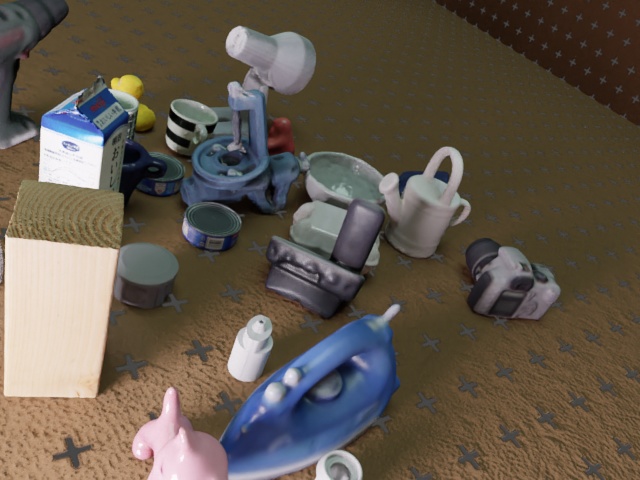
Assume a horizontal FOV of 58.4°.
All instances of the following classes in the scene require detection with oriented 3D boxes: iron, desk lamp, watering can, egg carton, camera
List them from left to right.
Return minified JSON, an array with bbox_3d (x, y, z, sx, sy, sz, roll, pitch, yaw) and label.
[{"bbox_3d":[-0.127,-0.315,1.139,0.204,0.213,0.117,-13,47,-41],"label":"desk lamp"},{"bbox_3d":[-0.005,0.156,0.621,0.118,0.141,0.259,40,38,25],"label":"iron"},{"bbox_3d":[0.024,-0.003,0.922,0.150,0.069,0.107,18,34,-6],"label":"egg carton"},{"bbox_3d":[0.186,-0.072,0.995,0.173,0.194,0.100,-7,43,-35],"label":"watering can"},{"bbox_3d":[0.319,0.054,0.979,0.143,0.101,0.136,8,36,-20],"label":"camera"}]

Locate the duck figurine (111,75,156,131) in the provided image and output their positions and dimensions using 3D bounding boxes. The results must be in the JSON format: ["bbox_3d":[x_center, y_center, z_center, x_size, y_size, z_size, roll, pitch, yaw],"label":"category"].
[{"bbox_3d":[-0.346,-0.257,1.052,0.104,0.086,0.078,32,35,14],"label":"duck figurine"}]

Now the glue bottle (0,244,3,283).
[{"bbox_3d":[-0.385,-0.015,0.617,0.078,0.173,0.037,-9,44,-37],"label":"glue bottle"}]

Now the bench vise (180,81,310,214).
[{"bbox_3d":[-0.110,-0.150,0.915,0.121,0.220,0.208,41,38,26],"label":"bench vise"}]

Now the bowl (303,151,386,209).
[{"bbox_3d":[0.040,-0.089,1.044,0.167,0.075,0.167,15,34,-10],"label":"bowl"}]

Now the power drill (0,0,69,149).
[{"bbox_3d":[-0.473,-0.256,0.868,0.075,0.208,0.230,25,34,6],"label":"power drill"}]

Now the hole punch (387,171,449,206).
[{"bbox_3d":[0.194,-0.099,1.130,0.101,0.091,0.109,25,34,4],"label":"hole punch"}]

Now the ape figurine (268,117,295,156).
[{"bbox_3d":[-0.080,-0.196,1.111,0.076,0.092,0.078,33,35,16],"label":"ape figurine"}]

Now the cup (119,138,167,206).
[{"bbox_3d":[-0.290,-0.091,0.845,0.118,0.095,0.091,9,36,-18],"label":"cup"}]

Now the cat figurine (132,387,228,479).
[{"bbox_3d":[-0.125,0.195,0.521,0.067,0.118,0.127,0,40,-29],"label":"cat figurine"}]

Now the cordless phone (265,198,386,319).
[{"bbox_3d":[0.007,0.003,0.800,0.147,0.185,0.094,23,34,2],"label":"cordless phone"}]
